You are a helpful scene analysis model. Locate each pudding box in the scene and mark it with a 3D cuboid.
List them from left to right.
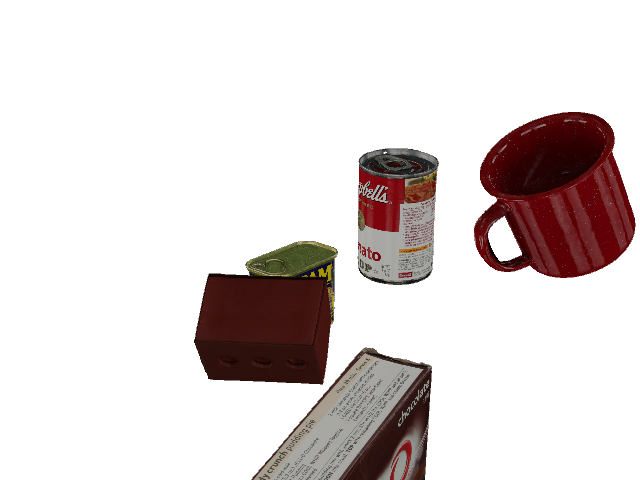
[{"bbox_3d":[0.009,0.113,0.455,0.039,0.090,0.113,15,34,22],"label":"pudding box"}]

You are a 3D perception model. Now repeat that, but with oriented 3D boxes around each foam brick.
[{"bbox_3d":[-0.035,0.057,0.682,0.078,0.051,0.053,1,-37,9],"label":"foam brick"}]

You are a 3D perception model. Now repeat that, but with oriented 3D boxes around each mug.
[{"bbox_3d":[0.158,-0.022,0.735,0.117,0.081,0.093,-36,33,-9],"label":"mug"}]

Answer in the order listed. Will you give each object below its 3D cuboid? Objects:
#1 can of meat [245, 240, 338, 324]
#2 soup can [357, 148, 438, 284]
[{"bbox_3d":[-0.029,0.056,1.121,0.058,0.084,0.101,17,27,39],"label":"can of meat"},{"bbox_3d":[0.066,-0.021,0.923,0.068,0.102,0.068,0,24,0],"label":"soup can"}]
